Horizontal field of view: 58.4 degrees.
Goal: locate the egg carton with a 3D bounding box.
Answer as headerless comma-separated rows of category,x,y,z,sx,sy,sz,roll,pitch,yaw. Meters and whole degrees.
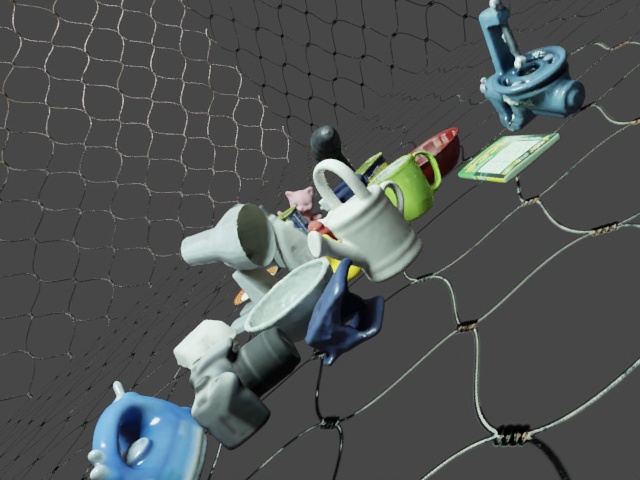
egg carton,-0.209,0.202,1.065,0.107,0.069,0.150,-45,14,-24

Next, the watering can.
watering can,0.056,-0.034,0.853,0.100,0.194,0.173,-27,17,42

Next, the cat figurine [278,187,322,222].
cat figurine,-0.057,-0.081,1.521,0.127,0.118,0.067,-31,15,33

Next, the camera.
camera,-0.100,0.178,0.767,0.137,0.101,0.143,-38,13,3

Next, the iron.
iron,-0.231,0.273,0.712,0.118,0.141,0.258,-39,13,0

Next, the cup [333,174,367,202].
cup,0.070,-0.068,1.163,0.091,0.095,0.118,-31,15,33

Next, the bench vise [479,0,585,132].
bench vise,0.309,-0.284,0.952,0.122,0.220,0.207,-45,14,-25

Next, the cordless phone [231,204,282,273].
cordless phone,-0.158,-0.008,1.395,0.147,0.185,0.094,-22,21,52

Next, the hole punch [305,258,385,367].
hole punch,0.021,0.092,0.748,0.101,0.091,0.109,-34,13,20

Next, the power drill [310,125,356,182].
power drill,0.053,-0.173,1.319,0.075,0.208,0.229,-40,13,-4

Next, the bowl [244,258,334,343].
bowl,-0.032,0.107,0.884,0.167,0.075,0.167,-37,13,10

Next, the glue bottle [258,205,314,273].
glue bottle,-0.062,0.000,1.121,0.078,0.173,0.037,-46,14,-28

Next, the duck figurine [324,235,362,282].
duck figurine,0.017,0.031,0.984,0.104,0.086,0.078,-25,19,48

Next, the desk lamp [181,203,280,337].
desk lamp,-0.153,0.054,1.092,0.203,0.214,0.118,-31,15,32

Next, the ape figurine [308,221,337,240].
ape figurine,0.010,0.004,1.088,0.078,0.092,0.076,-41,13,-10
